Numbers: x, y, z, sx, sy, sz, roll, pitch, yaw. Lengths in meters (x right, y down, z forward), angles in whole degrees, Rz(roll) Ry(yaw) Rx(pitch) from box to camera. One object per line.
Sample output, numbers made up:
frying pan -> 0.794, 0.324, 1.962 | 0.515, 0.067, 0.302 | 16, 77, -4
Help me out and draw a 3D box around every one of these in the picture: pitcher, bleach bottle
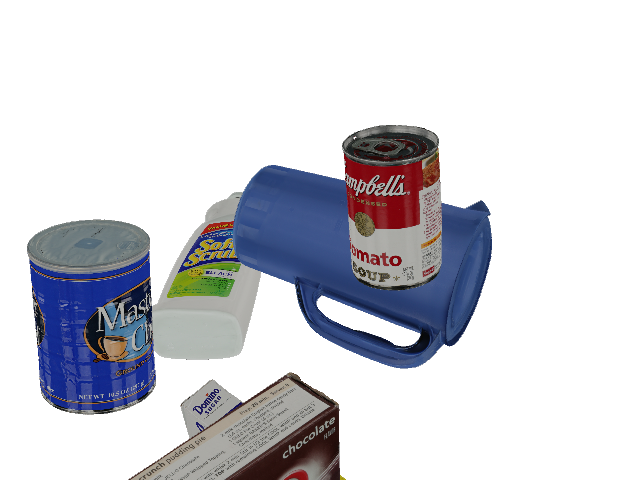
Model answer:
pitcher -> 0.036, 0.015, 1.045 | 0.243, 0.145, 0.149 | 17, 22, 20
bleach bottle -> -0.115, 0.025, 1.172 | 0.102, 0.068, 0.250 | 0, 35, 5

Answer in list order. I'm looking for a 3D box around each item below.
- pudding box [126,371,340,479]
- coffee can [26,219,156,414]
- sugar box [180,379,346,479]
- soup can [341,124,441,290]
pudding box -> -0.041, 0.127, 0.494 | 0.039, 0.090, 0.113 | 30, 47, 34
coffee can -> -0.198, 0.065, 0.931 | 0.103, 0.140, 0.103 | 1, 23, -1
sugar box -> -0.042, 0.200, 0.903 | 0.176, 0.093, 0.048 | 27, 52, 35
soup can -> 0.052, -0.024, 0.768 | 0.068, 0.102, 0.068 | -4, 27, 2
